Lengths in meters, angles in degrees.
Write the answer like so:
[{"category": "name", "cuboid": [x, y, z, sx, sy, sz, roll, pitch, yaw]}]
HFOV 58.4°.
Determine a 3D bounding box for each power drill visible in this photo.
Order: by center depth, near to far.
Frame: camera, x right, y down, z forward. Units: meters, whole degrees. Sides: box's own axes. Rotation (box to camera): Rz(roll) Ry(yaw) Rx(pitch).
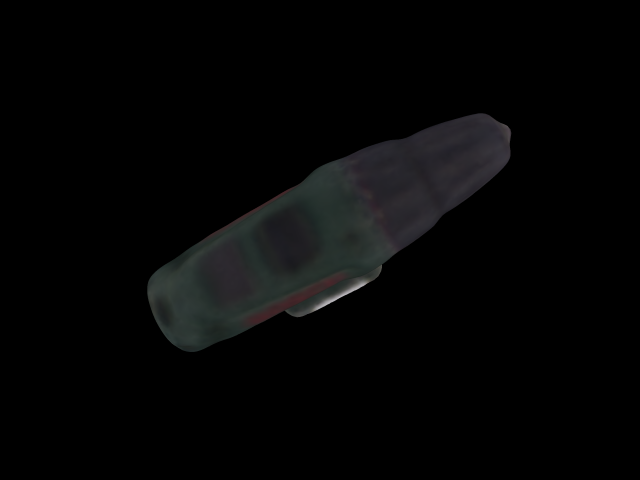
[{"category": "power drill", "cuboid": [0.004, 0.001, 0.400, 0.229, 0.208, 0.075, -28, 83, -3]}]
